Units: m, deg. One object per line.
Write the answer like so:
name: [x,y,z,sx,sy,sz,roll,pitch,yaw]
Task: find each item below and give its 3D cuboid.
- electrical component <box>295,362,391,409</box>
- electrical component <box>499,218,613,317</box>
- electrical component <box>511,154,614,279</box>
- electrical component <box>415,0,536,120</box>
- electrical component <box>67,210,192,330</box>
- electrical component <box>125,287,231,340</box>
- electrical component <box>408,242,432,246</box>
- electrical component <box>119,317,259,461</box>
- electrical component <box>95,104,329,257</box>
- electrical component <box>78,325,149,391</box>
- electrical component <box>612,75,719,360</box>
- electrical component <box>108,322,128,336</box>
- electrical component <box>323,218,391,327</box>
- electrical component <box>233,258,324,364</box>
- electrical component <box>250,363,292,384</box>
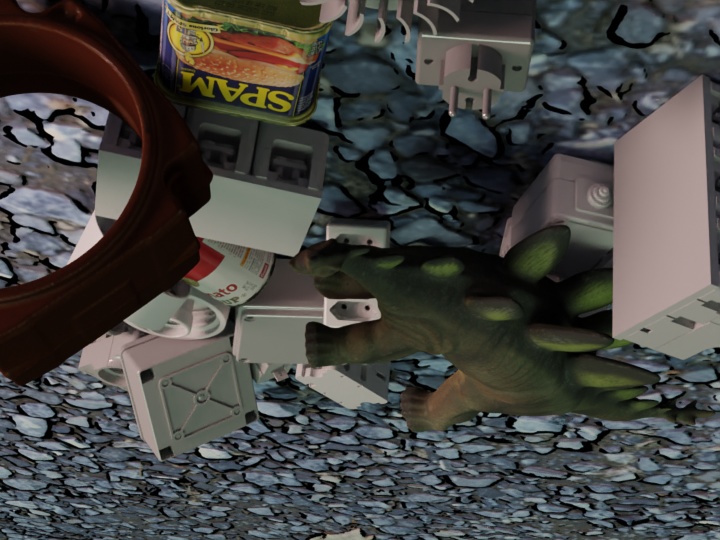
electrical component: [-0.015,0.091,1.045,0.050,0.055,0.089,-15,145,34]
electrical component: [0.156,0.004,0.856,0.100,0.048,0.099,5,151,2]
electrical component: [0.152,-0.041,0.761,0.062,0.061,0.096,12,151,-11]
electrical component: [0.065,-0.119,0.620,0.066,0.076,0.047,5,152,3]
electrical component: [-0.181,0.000,0.852,0.099,0.064,0.099,34,-174,-4]
electrical component: [-0.165,0.025,0.949,0.108,0.060,0.108,5,151,3]
electrical component: [0.051,0.016,0.907,0.079,0.043,0.077,-16,144,37]
electrical component: [-0.160,0.108,1.017,0.109,0.056,0.108,-21,122,-23]
electrical component: [-0.105,-0.070,0.761,0.150,0.061,0.089,12,151,-10]
electrical component: [-0.196,0.098,1.090,0.089,0.061,0.150,-19,143,38]
electrical component: [0.211,-0.030,0.675,0.062,0.150,0.089,19,149,-19]
electrical component: [-0.257,0.041,1.022,0.065,0.044,0.044,-3,150,27]
electrical component: [0.000,0.000,0.867,0.047,0.083,0.075,3,-170,6]
electrical component: [-0.055,0.037,0.944,0.109,0.056,0.108,2,152,-9]
electrical component: [-0.087,0.073,1.029,0.048,0.066,0.055,-19,156,-31]
